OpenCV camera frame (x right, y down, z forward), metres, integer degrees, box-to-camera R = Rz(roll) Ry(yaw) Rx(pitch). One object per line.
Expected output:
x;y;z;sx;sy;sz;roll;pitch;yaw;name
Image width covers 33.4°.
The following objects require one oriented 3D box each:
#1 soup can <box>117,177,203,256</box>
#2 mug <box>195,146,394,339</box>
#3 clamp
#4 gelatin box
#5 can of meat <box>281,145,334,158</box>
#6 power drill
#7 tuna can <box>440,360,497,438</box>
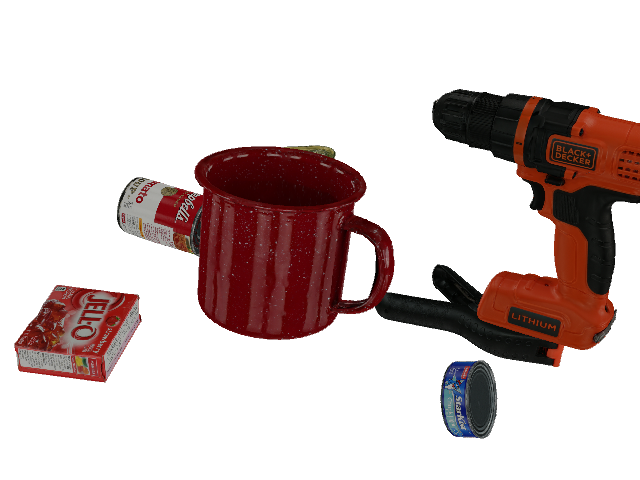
-0.170;-0.028;1.210;0.102;0.068;0.068;17;6;21;soup can
-0.014;0.005;0.585;0.117;0.081;0.093;16;25;20;mug
0.149;0.068;0.992;0.172;0.039;0.120;21;31;21;clamp
-0.193;0.073;0.858;0.073;0.030;0.089;7;32;9;gelatin box
-0.016;-0.021;0.875;0.057;0.084;0.102;-2;25;6;can of meat
0.167;-0.018;0.819;0.185;0.188;0.057;17;34;26;power drill
0.165;0.176;1.184;0.034;0.086;0.086;-4;-2;30;tuna can
